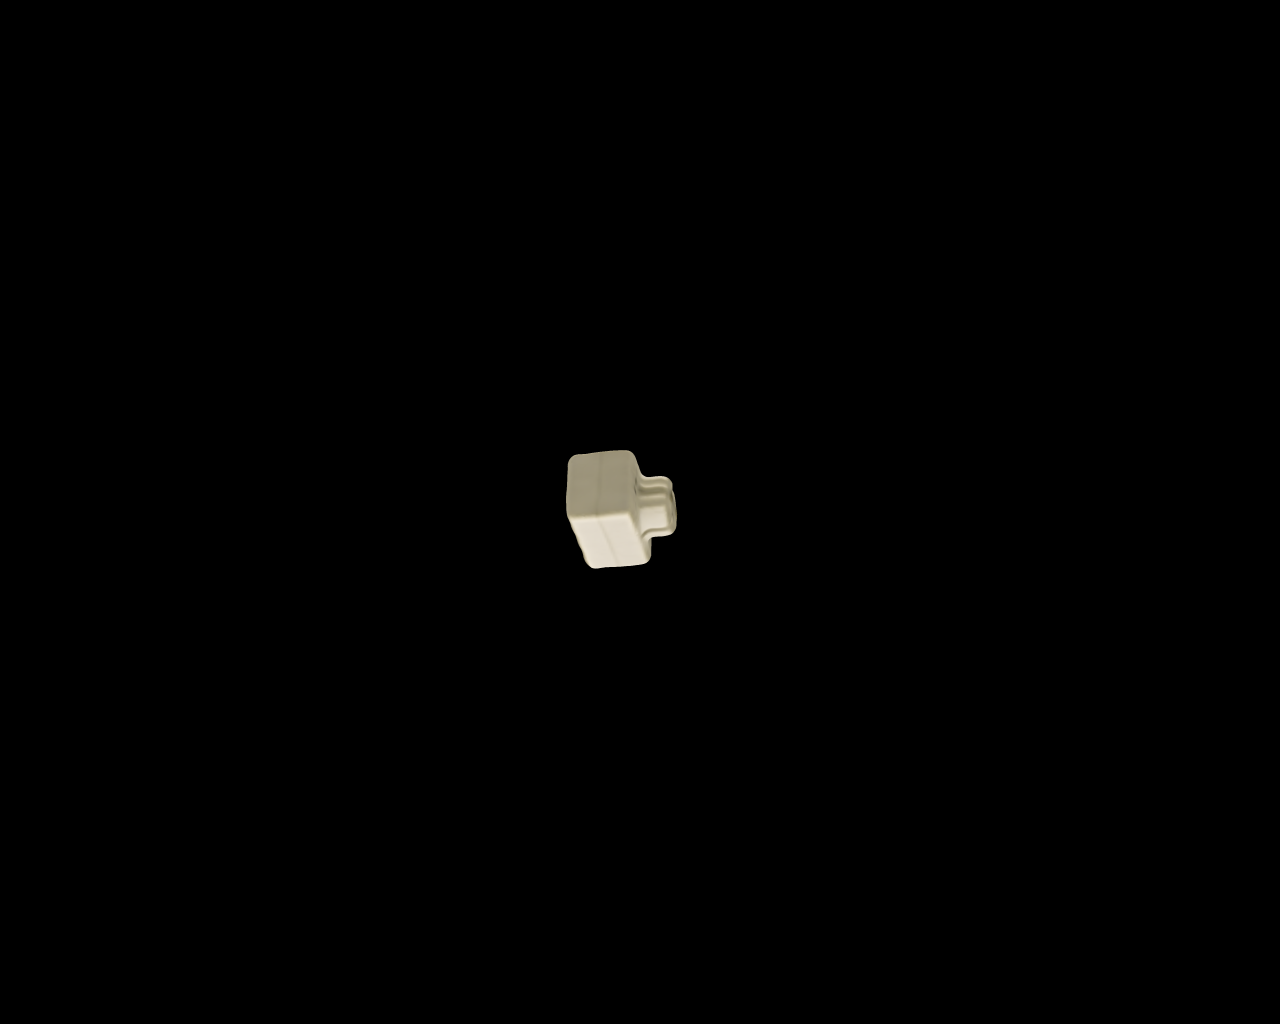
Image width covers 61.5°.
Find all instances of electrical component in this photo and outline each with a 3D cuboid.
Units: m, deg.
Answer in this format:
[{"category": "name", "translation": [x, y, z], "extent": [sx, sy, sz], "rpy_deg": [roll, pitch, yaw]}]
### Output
[{"category": "electrical component", "translation": [0.001, -0.003, 0.650], "extent": [0.077, 0.047, 0.065], "rpy_deg": [-6, -32, 9]}]
